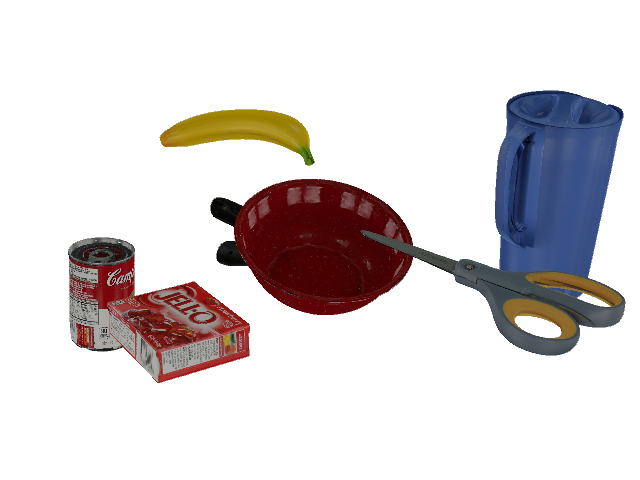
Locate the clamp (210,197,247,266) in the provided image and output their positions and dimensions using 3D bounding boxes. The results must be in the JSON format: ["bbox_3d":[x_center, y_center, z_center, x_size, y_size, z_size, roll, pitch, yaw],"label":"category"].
[{"bbox_3d":[-0.024,0.012,1.164,0.210,0.036,0.164,16,19,-6],"label":"clamp"}]

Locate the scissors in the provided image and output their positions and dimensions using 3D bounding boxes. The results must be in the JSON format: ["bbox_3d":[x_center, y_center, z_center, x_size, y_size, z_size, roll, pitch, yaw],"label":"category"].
[{"bbox_3d":[0.103,0.033,0.729,0.202,0.016,0.096,12,32,23],"label":"scissors"}]

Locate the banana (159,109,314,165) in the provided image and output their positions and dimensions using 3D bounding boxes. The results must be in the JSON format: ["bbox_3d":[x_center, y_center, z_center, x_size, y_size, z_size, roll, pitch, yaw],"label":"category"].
[{"bbox_3d":[-0.095,-0.133,1.299,0.198,0.037,0.069,7,40,15],"label":"banana"}]

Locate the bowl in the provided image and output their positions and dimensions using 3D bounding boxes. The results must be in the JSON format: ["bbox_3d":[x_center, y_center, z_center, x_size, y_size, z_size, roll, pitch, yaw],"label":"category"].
[{"bbox_3d":[0.000,0.016,0.964,0.162,0.055,0.162,6,42,-6],"label":"bowl"}]

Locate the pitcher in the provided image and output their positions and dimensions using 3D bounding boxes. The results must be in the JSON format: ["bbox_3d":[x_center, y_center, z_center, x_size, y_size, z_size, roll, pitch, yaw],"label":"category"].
[{"bbox_3d":[0.272,-0.048,1.279,0.149,0.243,0.145,2,26,0],"label":"pitcher"}]

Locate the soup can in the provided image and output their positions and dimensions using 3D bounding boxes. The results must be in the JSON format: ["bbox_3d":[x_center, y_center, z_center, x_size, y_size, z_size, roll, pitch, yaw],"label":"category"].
[{"bbox_3d":[-0.228,0.056,1.115,0.068,0.102,0.068,3,22,-2],"label":"soup can"}]

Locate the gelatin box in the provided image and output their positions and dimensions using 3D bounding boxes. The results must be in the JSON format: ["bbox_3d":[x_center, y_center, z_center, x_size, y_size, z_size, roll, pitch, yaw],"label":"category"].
[{"bbox_3d":[-0.103,0.063,0.772,0.073,0.030,0.089,-13,27,-30],"label":"gelatin box"}]
